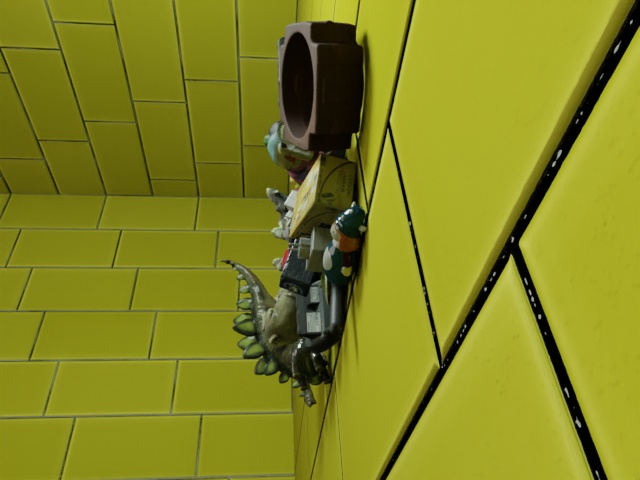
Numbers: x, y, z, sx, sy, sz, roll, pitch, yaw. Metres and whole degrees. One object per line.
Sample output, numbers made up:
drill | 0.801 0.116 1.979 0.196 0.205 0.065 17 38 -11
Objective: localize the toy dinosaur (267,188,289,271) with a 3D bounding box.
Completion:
toy dinosaur | -0.066 0.033 1.645 0.192 0.131 0.404 176 83 -69

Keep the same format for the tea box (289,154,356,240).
tea box | 0.002 -0.066 0.946 0.169 0.068 0.098 131 150 -66

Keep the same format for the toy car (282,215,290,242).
toy car | -0.053 -0.036 1.496 0.109 0.103 0.161 -163 73 -72

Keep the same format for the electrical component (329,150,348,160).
electrical component | 0.030 -0.131 1.021 0.078 0.045 0.102 -59 -9 -32

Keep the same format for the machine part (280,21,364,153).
machine part | -0.001 -0.255 0.897 0.202 0.087 0.200 -141 48 -61

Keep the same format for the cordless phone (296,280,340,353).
cordless phone | 0.005 0.182 1.155 0.184 0.089 0.147 78 -173 -58

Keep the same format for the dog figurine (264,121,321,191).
dog figurine | -0.050 -0.164 1.200 0.219 0.191 0.108 126 141 -54

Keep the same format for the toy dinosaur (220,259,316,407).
toy dinosaur | -0.126 0.224 1.404 0.105 0.199 0.472 92 156 -57

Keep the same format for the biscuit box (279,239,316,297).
biscuit box | -0.018 0.006 1.047 0.059 0.063 0.202 103 -172 -64

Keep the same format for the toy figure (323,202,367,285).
toy figure | 0.039 0.008 0.843 0.064 0.058 0.154 40 143 29

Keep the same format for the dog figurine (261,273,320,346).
dog figurine | -0.052 0.135 1.221 0.172 0.121 0.190 -79 12 -47

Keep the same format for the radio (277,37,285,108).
radio | -0.022 -0.342 1.100 0.230 0.131 0.073 -95 6 -49

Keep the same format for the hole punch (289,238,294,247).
hole punch | -0.013 0.023 1.317 0.116 0.092 0.142 -23 -68 -66

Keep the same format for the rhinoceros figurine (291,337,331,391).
rhinoceros figurine | -0.025 0.280 1.224 0.190 0.073 0.112 68 -179 -61
